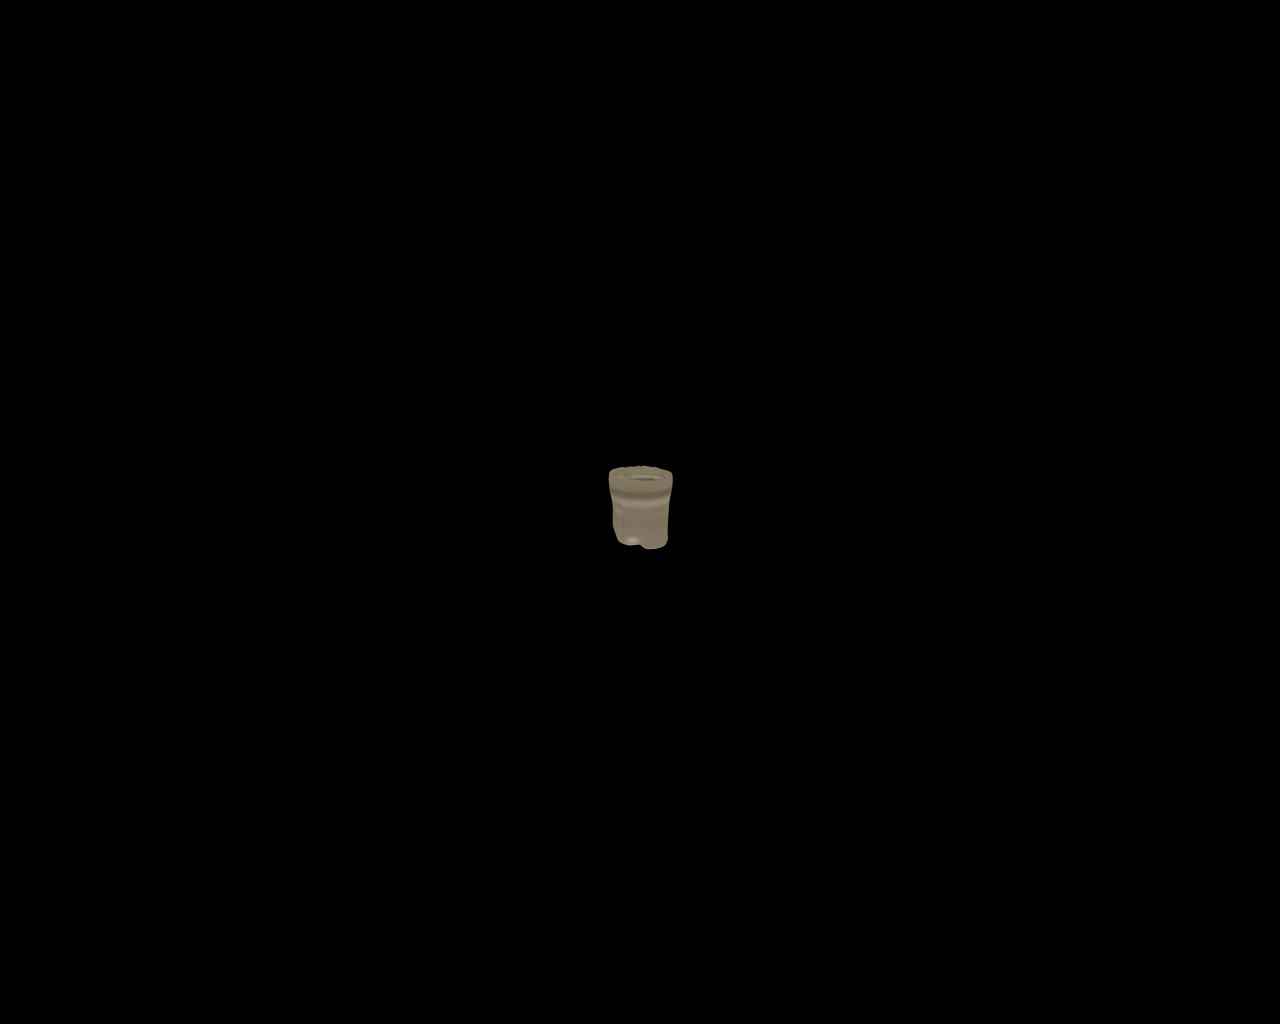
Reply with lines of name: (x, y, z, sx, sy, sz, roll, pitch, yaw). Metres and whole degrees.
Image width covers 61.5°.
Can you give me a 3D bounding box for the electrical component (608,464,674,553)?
electrical component: (0.001, -0.003, 0.650, 0.040, 0.046, 0.040, 0, 16, 0)
